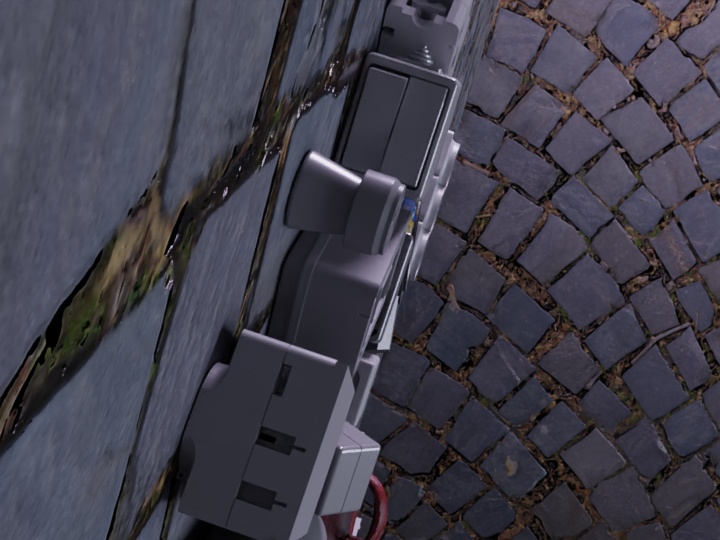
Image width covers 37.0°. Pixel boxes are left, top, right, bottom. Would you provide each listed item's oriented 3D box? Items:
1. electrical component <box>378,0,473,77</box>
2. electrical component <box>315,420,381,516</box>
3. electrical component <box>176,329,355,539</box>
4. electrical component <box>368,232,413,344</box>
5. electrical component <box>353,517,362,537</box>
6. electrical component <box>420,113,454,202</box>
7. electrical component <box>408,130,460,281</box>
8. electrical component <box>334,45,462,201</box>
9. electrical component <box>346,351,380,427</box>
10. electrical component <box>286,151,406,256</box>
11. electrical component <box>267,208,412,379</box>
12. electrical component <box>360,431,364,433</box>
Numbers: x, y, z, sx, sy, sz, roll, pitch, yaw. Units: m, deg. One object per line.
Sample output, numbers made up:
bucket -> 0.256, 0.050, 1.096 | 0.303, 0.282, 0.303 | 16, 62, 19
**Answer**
electrical component -> 0.043, -0.156, 0.736 | 0.089, 0.050, 0.055 | 103, 7, -51
electrical component -> -0.046, 0.114, 0.676 | 0.076, 0.083, 0.047 | 5, 108, -46
electrical component -> -0.047, 0.090, 0.568 | 0.150, 0.062, 0.089 | 85, 23, -79
electrical component -> 0.000, 0.000, 0.779 | 0.061, 0.062, 0.096 | 58, 51, -84
electrical component -> -0.061, 0.289, 1.041 | 0.150, 0.089, 0.061 | -59, 167, -70
electrical component -> 0.034, -0.097, 0.836 | 0.089, 0.056, 0.050 | -63, 170, -63
electrical component -> 0.051, -0.069, 1.116 | 0.089, 0.062, 0.150 | 89, 20, -77
electrical component -> 0.026, -0.098, 0.692 | 0.061, 0.062, 0.096 | -48, 156, -79
electrical component -> -0.023, 0.074, 0.771 | 0.077, 0.066, 0.047 | -33, 141, -83
electrical component -> -0.007, -0.036, 0.584 | 0.045, 0.055, 0.045 | 19, 90, -86
electrical component -> -0.013, 0.006, 0.680 | 0.113, 0.057, 0.078 | -65, 172, -57
electrical component -> -0.048, 0.182, 0.879 | 0.063, 0.079, 0.121 | -4, 116, -55
